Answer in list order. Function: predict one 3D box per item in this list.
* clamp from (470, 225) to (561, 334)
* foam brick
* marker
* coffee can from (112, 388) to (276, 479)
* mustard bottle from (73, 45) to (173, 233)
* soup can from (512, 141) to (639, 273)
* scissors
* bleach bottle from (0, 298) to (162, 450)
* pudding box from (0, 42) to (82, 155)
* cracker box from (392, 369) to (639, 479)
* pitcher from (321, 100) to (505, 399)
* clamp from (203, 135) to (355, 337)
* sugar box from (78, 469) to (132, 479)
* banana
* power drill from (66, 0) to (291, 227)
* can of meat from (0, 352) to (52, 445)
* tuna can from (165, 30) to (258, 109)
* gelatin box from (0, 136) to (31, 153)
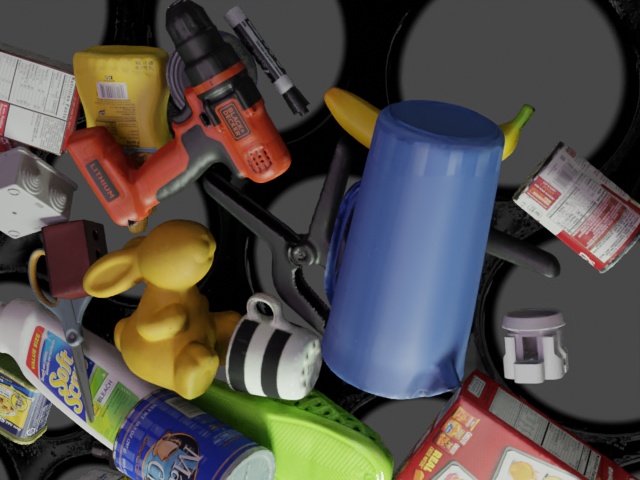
[{"bbox_3d":[0.127,0.006,1.002,0.171,0.039,0.120,44,116,6],"label":"clamp"},{"bbox_3d":[-0.260,0.021,1.146,0.051,0.053,0.078,-13,81,13],"label":"foam brick"},{"bbox_3d":[-0.049,-0.169,1.016,0.020,0.020,0.121,-33,96,30],"label":"marker"},{"bbox_3d":[-0.131,0.232,1.117,0.140,0.102,0.103,26,120,29],"label":"coffee can"},{"bbox_3d":[-0.193,-0.098,1.084,0.096,0.058,0.192,5,112,16],"label":"mustard bottle"},{"bbox_3d":[0.227,-0.029,0.927,0.102,0.068,0.069,40,120,4],"label":"soup can"},{"bbox_3d":[-0.258,0.090,1.175,0.096,0.016,0.202,-32,78,12],"label":"scissors"},{"bbox_3d":[-0.286,0.149,1.218,0.251,0.068,0.103,31,101,11],"label":"bleach bottle"},{"bbox_3d":[-0.304,-0.148,1.105,0.113,0.039,0.090,18,105,0],"label":"pudding box"},{"bbox_3d":[0.193,0.252,1.055,0.214,0.072,0.164,34,121,6],"label":"cracker box"},{"bbox_3d":[0.077,0.003,0.936,0.149,0.145,0.243,13,116,7],"label":"pitcher"},{"bbox_3d":[-0.007,0.001,1.057,0.165,0.036,0.210,-19,104,28],"label":"clamp"},{"bbox_3d":[-0.214,0.327,1.244,0.177,0.048,0.093,3,114,47],"label":"sugar box"},{"bbox_3d":[0.096,-0.098,0.976,0.198,0.037,0.069,8,97,19],"label":"banana"},{"bbox_3d":[-0.143,-0.109,1.005,0.188,0.057,0.184,-26,102,20],"label":"power drill"},{"bbox_3d":[-0.367,0.180,1.275,0.102,0.057,0.084,28,117,10],"label":"can of meat"},{"bbox_3d":[-0.104,-0.160,1.035,0.086,0.033,0.086,9,114,20],"label":"tuna can"},{"bbox_3d":[-0.360,-0.108,1.168,0.073,0.030,0.089,-10,106,26],"label":"gelatin box"}]
